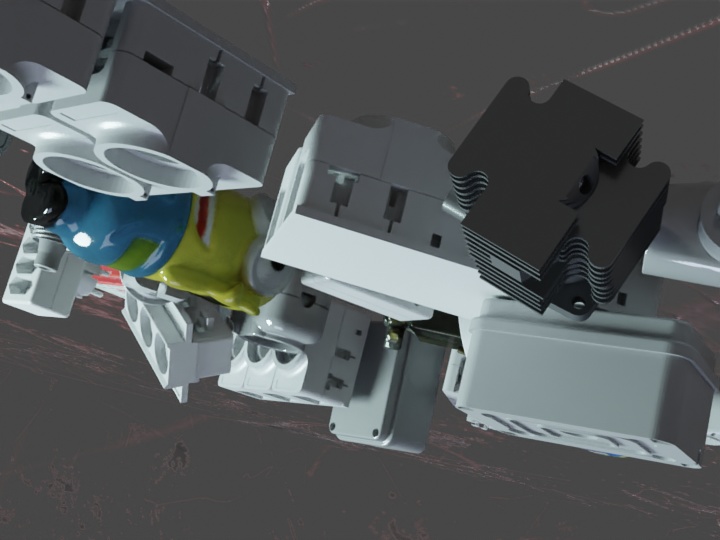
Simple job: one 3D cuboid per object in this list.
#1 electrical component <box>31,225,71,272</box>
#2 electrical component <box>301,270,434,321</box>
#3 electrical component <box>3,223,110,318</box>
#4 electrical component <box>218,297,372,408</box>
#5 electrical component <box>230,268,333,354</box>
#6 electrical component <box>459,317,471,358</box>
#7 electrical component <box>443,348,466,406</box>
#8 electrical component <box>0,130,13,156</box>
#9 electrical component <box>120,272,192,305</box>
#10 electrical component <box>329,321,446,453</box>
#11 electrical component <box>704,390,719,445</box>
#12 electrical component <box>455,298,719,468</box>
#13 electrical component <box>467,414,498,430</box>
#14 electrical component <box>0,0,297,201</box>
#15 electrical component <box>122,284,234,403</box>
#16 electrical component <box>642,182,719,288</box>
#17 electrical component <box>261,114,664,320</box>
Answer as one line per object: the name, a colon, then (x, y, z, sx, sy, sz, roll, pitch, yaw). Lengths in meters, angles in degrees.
electrical component: (-0.226, -0.030, 0.804, 0.048, 0.062, 0.048, 14, 167, 3)
electrical component: (0.000, 0.000, 0.721, 0.083, 0.047, 0.076, 22, 165, -28)
electrical component: (-0.244, 0.000, 0.901, 0.047, 0.083, 0.076, 1, 161, 44)
electrical component: (-0.067, 0.073, 0.999, 0.062, 0.089, 0.150, 23, 164, -33)
electrical component: (-0.068, 0.034, 0.906, 0.054, 0.059, 0.095, 21, 165, -27)
electrical component: (0.101, 0.040, 0.679, 0.064, 0.099, 0.099, -6, 156, 41)
electrical component: (0.109, 0.093, 0.968, 0.050, 0.055, 0.089, 11, 166, 15)
electrical component: (-0.244, -0.085, 0.649, 0.065, 0.044, 0.044, 2, 163, 26)
electrical component: (-0.159, -0.003, 0.858, 0.078, 0.058, 0.057, 20, 163, -22)
electrical component: (0.024, 0.106, 0.985, 0.057, 0.113, 0.078, 22, 165, -39)
electrical component: (0.304, 0.129, 0.933, 0.077, 0.044, 0.079, 3, 162, 40)
electrical component: (0.114, 0.056, 0.538, 0.113, 0.057, 0.078, 6, 164, 31)
electrical component: (0.136, 0.125, 1.052, 0.042, 0.063, 0.081, 23, 165, -28)
electrical component: (-0.136, -0.089, 0.471, 0.105, 0.060, 0.186, 1, 161, 45)
electrical component: (-0.158, 0.046, 0.931, 0.063, 0.078, 0.121, -8, -147, -27)
electrical component: (0.169, -0.018, 0.479, 0.077, 0.043, 0.079, 11, 166, 16)
electrical component: (0.053, -0.018, 0.562, 0.186, 0.060, 0.105, 17, 166, -10)
